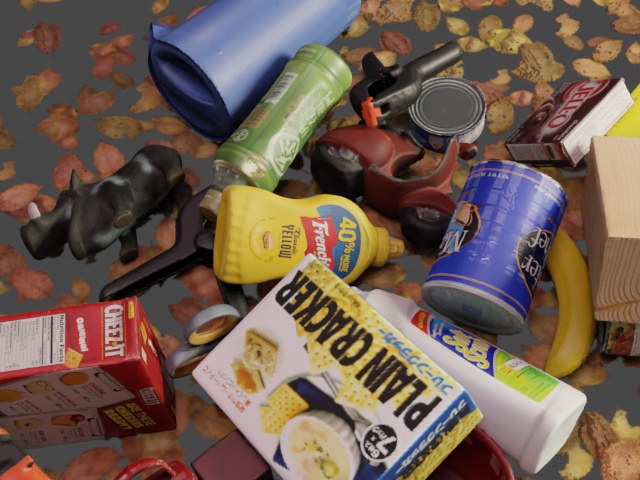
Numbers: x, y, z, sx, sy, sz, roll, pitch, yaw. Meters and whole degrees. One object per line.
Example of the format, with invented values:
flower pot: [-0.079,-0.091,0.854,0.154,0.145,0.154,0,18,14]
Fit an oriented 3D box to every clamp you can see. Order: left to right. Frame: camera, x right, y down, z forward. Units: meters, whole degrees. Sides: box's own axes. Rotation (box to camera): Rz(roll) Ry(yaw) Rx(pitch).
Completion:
clamp: [-0.107,0.018,1.105,0.164,0.036,0.209,25,59,8]
clamp: [0.073,-0.174,1.173,0.120,0.039,0.171,-3,27,37]

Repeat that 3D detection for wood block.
wood block: [0.302,-0.014,1.007,0.091,0.090,0.206,4,31,7]

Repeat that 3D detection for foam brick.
foam brick: [-0.074,0.216,0.950,0.053,0.078,0.051,-37,60,-17]

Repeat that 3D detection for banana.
banana: [0.236,0.054,1.049,0.069,0.037,0.197,2,57,6]

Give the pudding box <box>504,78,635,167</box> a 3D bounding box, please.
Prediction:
pudding box: [0.265,-0.124,1.134,0.113,0.039,0.090,-46,23,-20]

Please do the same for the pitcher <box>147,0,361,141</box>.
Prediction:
pitcher: [-0.061,-0.223,1.214,0.145,0.149,0.242,28,59,38]

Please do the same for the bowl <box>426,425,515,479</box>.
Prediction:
bowl: [0.092,0.233,0.929,0.162,0.055,0.162,-7,58,11]

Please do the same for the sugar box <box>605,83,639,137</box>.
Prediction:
sugar box: [0.391,-0.090,1.122,0.176,0.048,0.093,31,65,24]

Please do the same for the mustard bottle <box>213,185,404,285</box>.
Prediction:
mustard bottle: [-0.007,0.001,1.070,0.191,0.058,0.096,5,95,-18]

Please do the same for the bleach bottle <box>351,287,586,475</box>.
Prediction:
bleach bottle: [0.115,0.114,0.991,0.251,0.068,0.102,30,23,23]

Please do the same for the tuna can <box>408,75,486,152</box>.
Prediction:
tuna can: [0.141,-0.140,1.185,0.086,0.034,0.086,-3,57,4]

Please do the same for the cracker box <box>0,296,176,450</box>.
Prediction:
cracker box: [-0.252,0.128,0.973,0.213,0.164,0.072,-9,59,0]

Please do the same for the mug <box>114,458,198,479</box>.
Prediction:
mug: [-0.140,0.237,0.925,0.081,0.117,0.093,-32,29,-20]

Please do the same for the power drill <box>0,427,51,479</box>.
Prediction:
power drill: [-0.255,0.217,0.902,0.185,0.187,0.057,38,69,24]

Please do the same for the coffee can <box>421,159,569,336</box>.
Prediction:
coffee can: [0.170,0.008,1.032,0.103,0.103,0.140,19,71,16]

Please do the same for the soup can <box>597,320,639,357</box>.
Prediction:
soup can: [0.319,0.079,1.007,0.102,0.068,0.068,5,58,8]

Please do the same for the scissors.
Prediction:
scissors: [-0.059,0.069,1.012,0.201,0.096,0.016,-28,63,-24]
